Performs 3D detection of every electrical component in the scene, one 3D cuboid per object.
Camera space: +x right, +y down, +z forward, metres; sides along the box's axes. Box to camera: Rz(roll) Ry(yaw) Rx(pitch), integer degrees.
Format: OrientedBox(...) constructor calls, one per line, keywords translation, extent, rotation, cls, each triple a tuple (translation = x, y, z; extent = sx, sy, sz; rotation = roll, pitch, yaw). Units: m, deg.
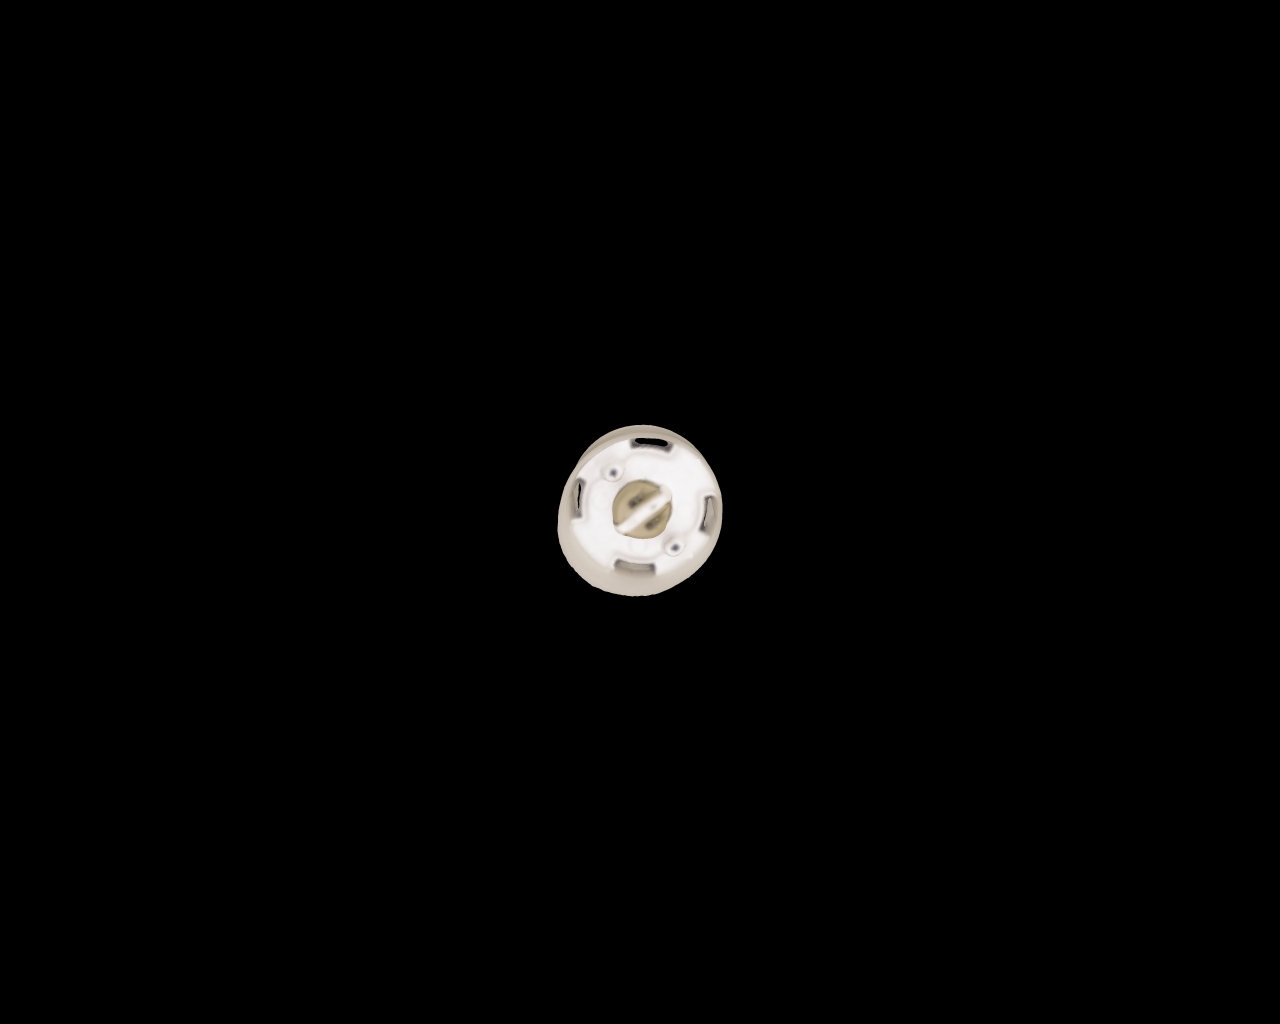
OrientedBox(translation=(0.001, -0.003, 0.650), extent=(0.099, 0.099, 0.064), rotation=(0, 20, 0), cls="electrical component")
